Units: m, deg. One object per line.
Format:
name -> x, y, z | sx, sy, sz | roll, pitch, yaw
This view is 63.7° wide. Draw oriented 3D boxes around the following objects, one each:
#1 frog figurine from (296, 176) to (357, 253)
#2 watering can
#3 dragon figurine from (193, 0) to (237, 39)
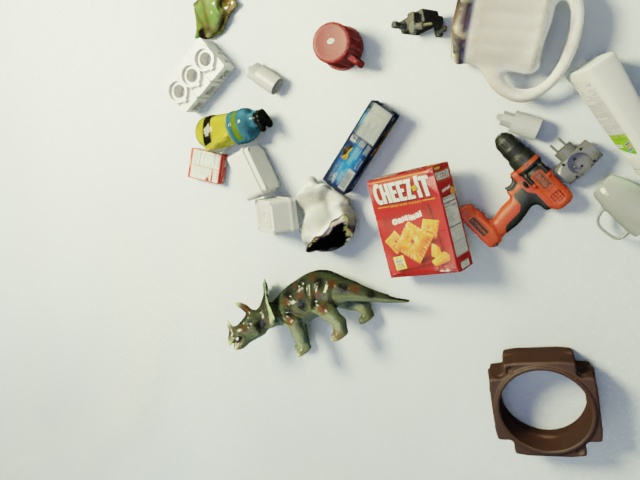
frog figurine -> 0.003, -0.057, 1.138 | 0.135, 0.122, 0.163 | -53, 45, 29
watering can -> 0.360, -0.428, 0.926 | 0.225, 0.105, 0.344 | 13, 104, 18
dragon figurine -> -0.297, -0.569, 1.152 | 0.407, 0.124, 0.241 | -14, 103, 30
